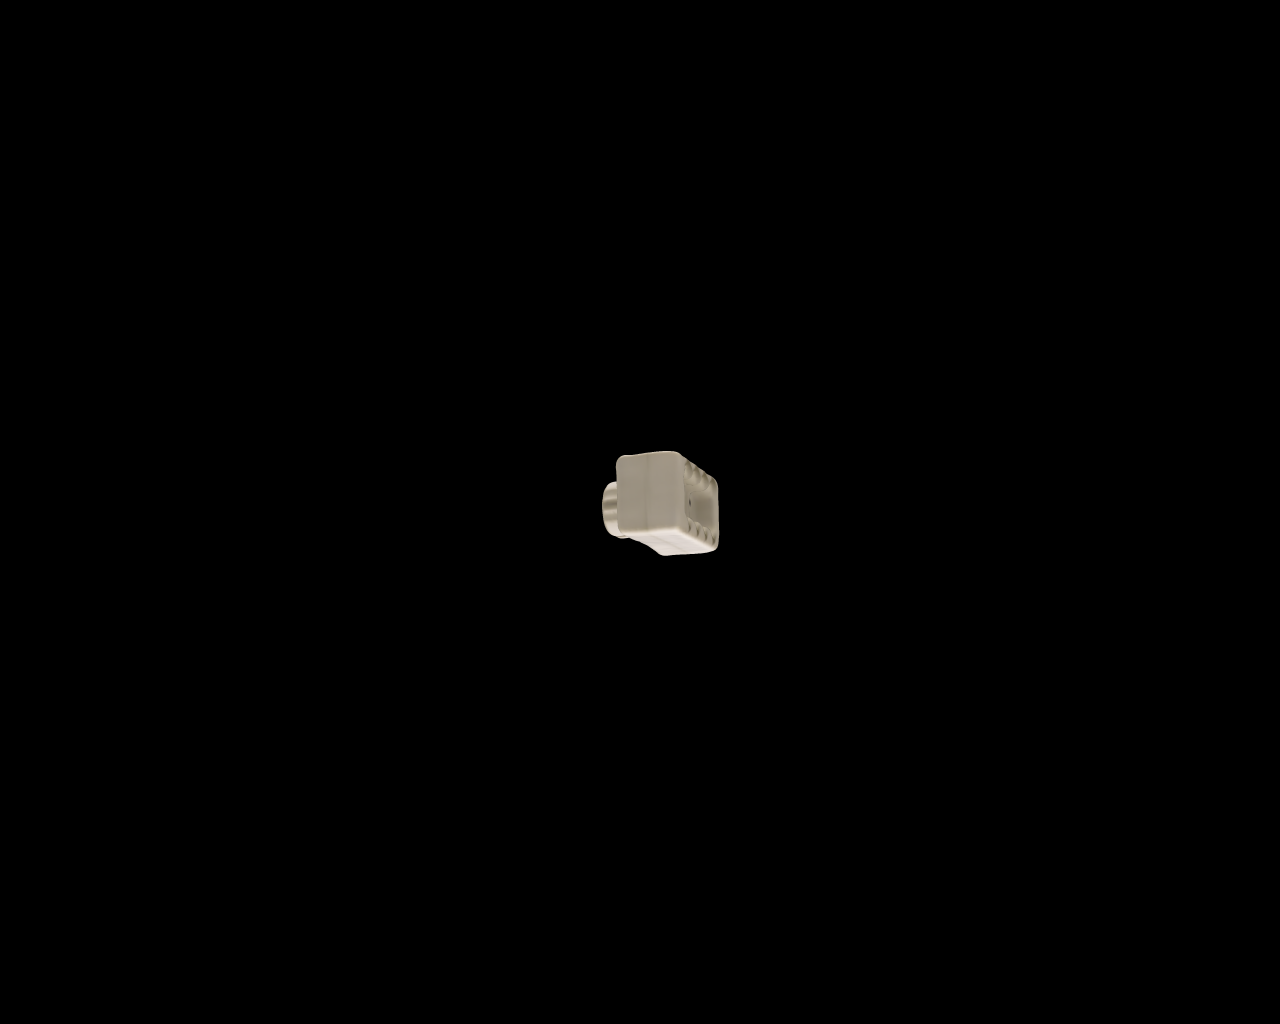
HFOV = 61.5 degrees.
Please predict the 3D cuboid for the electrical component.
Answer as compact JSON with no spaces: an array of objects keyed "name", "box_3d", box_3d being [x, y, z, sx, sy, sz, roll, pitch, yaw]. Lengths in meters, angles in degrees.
[{"name":"electrical component","box_3d":[0.001,-0.003,0.650,0.076,0.047,0.083,-4,-12,19]}]
